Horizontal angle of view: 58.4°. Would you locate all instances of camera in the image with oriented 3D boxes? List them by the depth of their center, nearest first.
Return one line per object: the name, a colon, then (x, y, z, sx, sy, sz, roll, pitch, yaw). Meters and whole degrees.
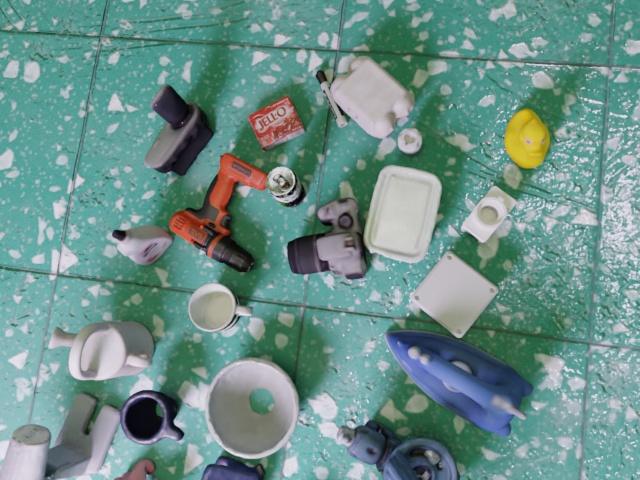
camera: (0.009, 0.004, 1.015, 0.136, 0.101, 0.143, -9, 81, 7)

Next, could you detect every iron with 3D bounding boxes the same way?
iron: (0.216, 0.220, 0.934, 0.258, 0.141, 0.119, 28, 86, 11)

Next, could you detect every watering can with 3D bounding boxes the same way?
watering can: (-0.382, 0.192, 0.994, 0.172, 0.194, 0.101, -9, 80, 7)

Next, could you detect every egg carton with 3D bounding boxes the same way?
egg carton: (0.095, -0.264, 1.058, 0.150, 0.069, 0.107, 44, 90, 11)

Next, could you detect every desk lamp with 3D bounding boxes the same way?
desk lamp: (-0.464, 0.379, 0.968, 0.117, 0.213, 0.203, 20, 85, 11)

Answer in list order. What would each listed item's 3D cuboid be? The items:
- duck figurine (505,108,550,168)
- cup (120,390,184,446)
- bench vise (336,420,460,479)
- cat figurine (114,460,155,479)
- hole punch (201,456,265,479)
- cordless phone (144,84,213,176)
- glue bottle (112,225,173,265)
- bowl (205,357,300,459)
duck figurine: (0.367, -0.185, 1.000, 0.077, 0.086, 0.104, -6, 81, 7)
cup: (-0.279, 0.314, 1.012, 0.117, 0.095, 0.092, 26, 86, 11)
bench vise: (0.119, 0.365, 0.886, 0.207, 0.220, 0.121, 7, 83, 9)
cat figurine: (-0.309, 0.454, 0.984, 0.067, 0.118, 0.127, -41, 78, 1)
hole punch: (-0.156, 0.436, 0.979, 0.101, 0.091, 0.109, 16, 84, 10)
cordless phone: (-0.283, -0.203, 1.042, 0.094, 0.185, 0.148, 31, 87, 11)
glue bottle: (-0.327, 0.003, 1.024, 0.037, 0.173, 0.078, 39, 89, 12)
bowl: (-0.111, 0.289, 1.003, 0.167, 0.075, 0.167, -1, 82, 8)
